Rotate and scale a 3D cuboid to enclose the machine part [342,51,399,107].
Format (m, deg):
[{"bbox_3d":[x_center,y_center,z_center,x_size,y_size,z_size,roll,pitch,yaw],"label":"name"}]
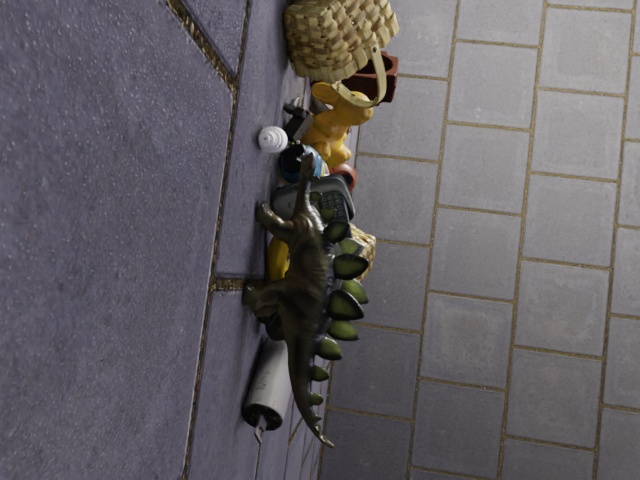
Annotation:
[{"bbox_3d":[0.103,-0.432,1.420,0.201,0.201,0.087,-77,173,-49],"label":"machine part"}]

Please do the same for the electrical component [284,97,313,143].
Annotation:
[{"bbox_3d":[-0.045,-0.228,1.035,0.078,0.045,0.102,-55,172,4],"label":"electrical component"}]

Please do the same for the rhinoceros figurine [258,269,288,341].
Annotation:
[{"bbox_3d":[-0.028,0.109,0.997,0.190,0.073,0.112,-47,141,-14],"label":"rhinoceros figurine"}]

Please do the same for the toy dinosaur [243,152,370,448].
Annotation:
[{"bbox_3d":[-0.021,0.091,0.877,0.105,0.199,0.471,12,83,-80],"label":"toy dinosaur"}]

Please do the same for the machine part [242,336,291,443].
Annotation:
[{"bbox_3d":[-0.087,0.258,0.995,0.243,0.079,0.079,-73,168,-52],"label":"machine part"}]

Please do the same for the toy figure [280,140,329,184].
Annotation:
[{"bbox_3d":[-0.035,-0.139,1.050,0.082,0.089,0.180,-69,164,0],"label":"toy figure"}]

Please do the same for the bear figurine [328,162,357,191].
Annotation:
[{"bbox_3d":[0.019,-0.188,1.442,0.120,0.132,0.196,48,5,-36],"label":"bear figurine"}]

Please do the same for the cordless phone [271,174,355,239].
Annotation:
[{"bbox_3d":[-0.003,-0.017,0.978,0.088,0.147,0.184,14,65,-74],"label":"cordless phone"}]

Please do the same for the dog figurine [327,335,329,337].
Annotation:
[{"bbox_3d":[0.000,0.178,1.573,0.219,0.109,0.191,-82,176,-48],"label":"dog figurine"}]

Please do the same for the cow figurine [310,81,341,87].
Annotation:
[{"bbox_3d":[0.019,-0.434,1.203,0.194,0.086,0.127,73,30,-68],"label":"cow figurine"}]

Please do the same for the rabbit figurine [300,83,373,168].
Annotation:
[{"bbox_3d":[0.040,-0.254,1.137,0.122,0.173,0.162,9,59,-43],"label":"rabbit figurine"}]
